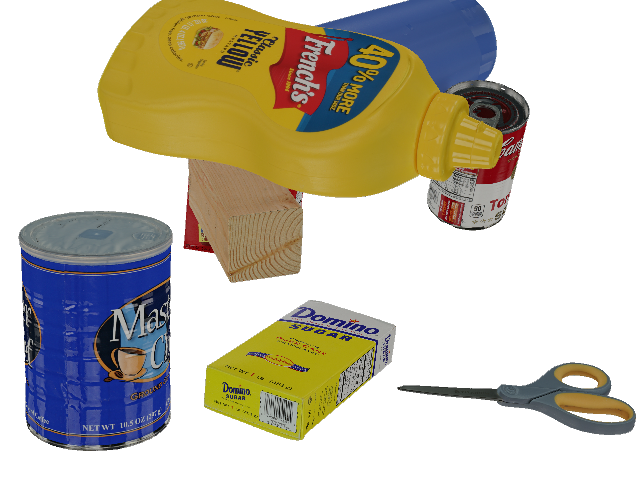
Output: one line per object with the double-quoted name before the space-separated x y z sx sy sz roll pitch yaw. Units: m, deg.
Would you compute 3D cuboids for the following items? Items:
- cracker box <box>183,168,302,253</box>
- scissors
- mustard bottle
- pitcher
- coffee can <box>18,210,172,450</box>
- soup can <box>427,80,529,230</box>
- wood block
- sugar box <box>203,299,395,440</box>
"cracker box" -0.109 -0.082 1.573 0.164 0.214 0.072 10 20 7
"scissors" 0.173 0.126 0.933 0.202 0.016 0.096 12 29 8
"mustard bottle" -0.005 -0.067 0.522 0.192 0.058 0.096 17 48 19
"pitcher" 0.068 -0.164 1.079 0.242 0.149 0.145 -26 31 -32
"coffee can" -0.155 0.060 0.746 0.103 0.140 0.103 3 17 -1
"soup can" 0.123 -0.067 0.852 0.068 0.102 0.068 2 43 -2
"wood block" -0.097 -0.041 1.321 0.090 0.090 0.206 -8 30 -18
"sugar box" -0.013 0.105 0.917 0.093 0.048 0.176 16 25 24
